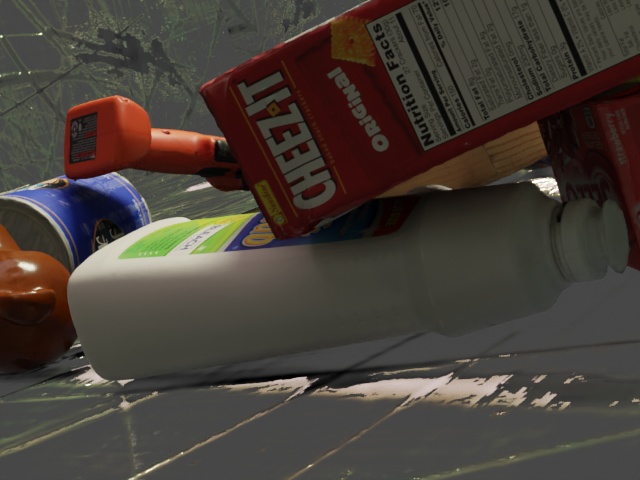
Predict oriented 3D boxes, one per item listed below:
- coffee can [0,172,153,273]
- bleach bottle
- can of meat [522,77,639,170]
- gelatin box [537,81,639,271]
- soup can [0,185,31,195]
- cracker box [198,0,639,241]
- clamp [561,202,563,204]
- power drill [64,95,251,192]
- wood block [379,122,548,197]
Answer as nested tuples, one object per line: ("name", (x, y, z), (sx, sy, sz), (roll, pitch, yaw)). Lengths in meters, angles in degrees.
("coffee can", (-0.207, 0.004, 0.838), (0.103, 0.103, 0.140), (-15, 8, 19))
("bleach bottle", (0.010, 0.013, 0.467), (0.251, 0.068, 0.102), (-10, 13, 34))
("can of meat", (0.195, -0.089, 0.774), (0.101, 0.057, 0.084), (-22, 7, -29))
("gelatin box", (0.124, -0.029, 0.457), (0.030, 0.073, 0.089), (-20, 9, -2))
("soup can", (-0.267, 0.010, 0.928), (0.068, 0.102, 0.068), (-17, 8, 2))
("cracker box", (0.076, -0.084, 0.431), (0.214, 0.072, 0.164), (-24, 8, 13))
("clamp", (0.191, -0.094, 0.544), (0.209, 0.164, 0.036), (-10, -7, -10))
("power drill", (-0.087, -0.069, 0.821), (0.187, 0.057, 0.185), (5, -7, -37))
("wood block", (0.069, -0.070, 0.640), (0.090, 0.091, 0.206), (-26, 0, -23))
